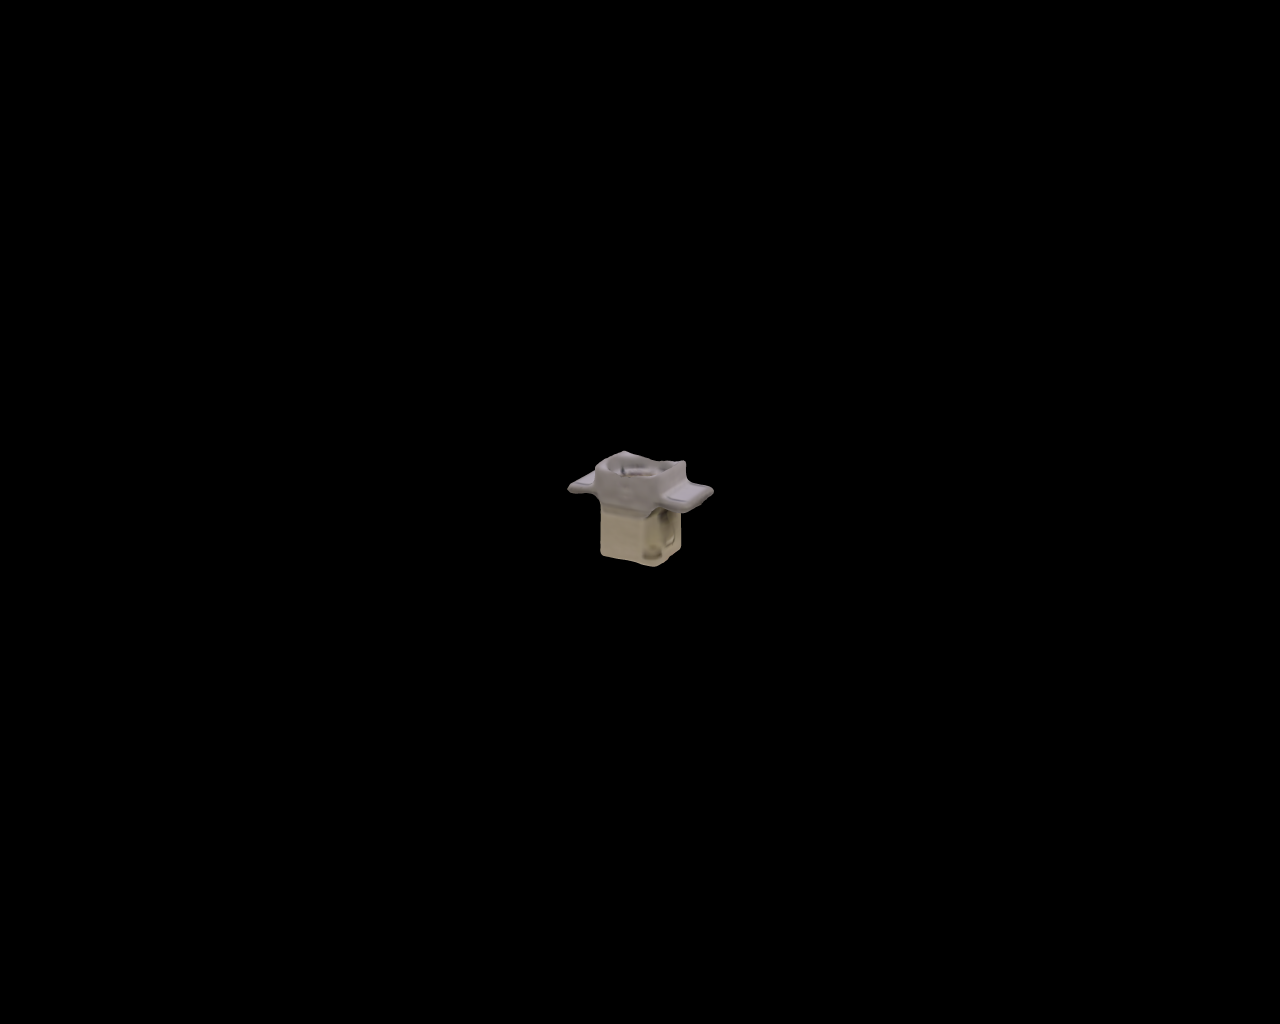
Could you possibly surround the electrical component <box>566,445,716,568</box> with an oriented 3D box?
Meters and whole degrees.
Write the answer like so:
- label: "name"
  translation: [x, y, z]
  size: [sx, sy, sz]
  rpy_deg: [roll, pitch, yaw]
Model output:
- label: "electrical component"
  translation: [0.001, -0.003, 0.650]
  size: [0.081, 0.063, 0.042]
  rpy_deg: [11, 23, 27]
